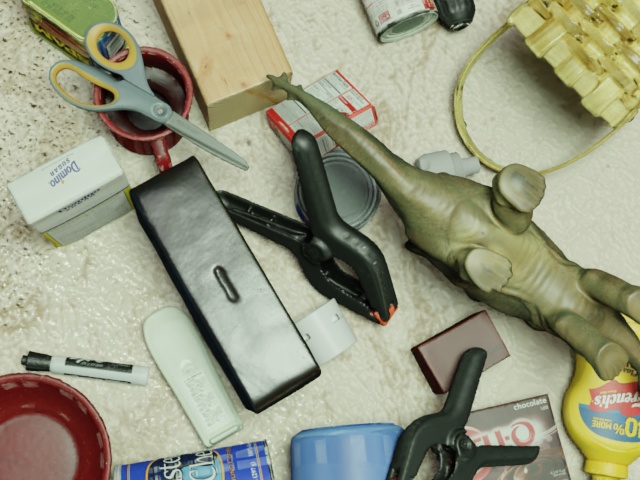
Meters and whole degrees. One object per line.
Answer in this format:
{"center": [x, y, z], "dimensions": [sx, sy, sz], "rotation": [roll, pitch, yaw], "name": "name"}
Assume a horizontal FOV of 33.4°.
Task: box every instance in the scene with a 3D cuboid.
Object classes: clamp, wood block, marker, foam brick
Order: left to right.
{"center": [-0.224, 0.123, 1.020], "dimensions": [0.121, 0.020, 0.020], "rotation": [8, 80, -4], "name": "marker"}
{"center": [-0.110, -0.228, 1.055], "dimensions": [0.090, 0.091, 0.206], "rotation": [-23, 83, -9], "name": "wood block"}
{"center": [-0.007, 0.001, 1.025], "dimensions": [0.210, 0.165, 0.036], "rotation": [52, 50, -16], "name": "clamp"}
{"center": [0.119, 0.173, 0.960], "dimensions": [0.171, 0.039, 0.120], "rotation": [-20, 81, -37], "name": "clamp"}
{"center": [0.135, 0.110, 1.038], "dimensions": [0.078, 0.051, 0.053], "rotation": [-27, 85, -9], "name": "foam brick"}

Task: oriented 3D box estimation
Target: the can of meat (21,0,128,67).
{"center": [-0.241, -0.219, 1.045], "dimensions": [0.102, 0.084, 0.057], "rotation": [35, 79, 1], "name": "can of meat"}

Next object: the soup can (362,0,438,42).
{"center": [0.072, -0.262, 1.088], "dimensions": [0.068, 0.068, 0.102], "rotation": [-20, 83, -8], "name": "soup can"}

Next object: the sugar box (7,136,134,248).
{"center": [-0.220, -0.041, 0.968], "dimensions": [0.093, 0.176, 0.048], "rotation": [-30, 84, -9], "name": "sugar box"}

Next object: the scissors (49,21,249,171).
{"center": [-0.148, -0.138, 0.988], "dimensions": [0.201, 0.016, 0.096], "rotation": [17, 81, -2], "name": "scissors"}

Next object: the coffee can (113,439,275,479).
{"center": [-0.109, 0.243, 0.967], "dimensions": [0.140, 0.103, 0.103], "rotation": [-9, 81, -7], "name": "coffee can"}

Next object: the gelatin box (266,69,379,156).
{"center": [0.002, -0.122, 1.060], "dimensions": [0.089, 0.030, 0.073], "rotation": [-31, 48, -10], "name": "gelatin box"}

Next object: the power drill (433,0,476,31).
{"center": [0.188, -0.320, 1.113], "dimensions": [0.187, 0.057, 0.184], "rotation": [-13, 81, -7], "name": "power drill"}

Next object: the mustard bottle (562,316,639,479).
{"center": [0.287, 0.154, 1.040], "dimensions": [0.096, 0.058, 0.191], "rotation": [10, 80, -1], "name": "mustard bottle"}

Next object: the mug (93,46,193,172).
{"center": [-0.165, -0.119, 1.035], "dimensions": [0.093, 0.081, 0.117], "rotation": [-20, 82, -8], "name": "mug"}

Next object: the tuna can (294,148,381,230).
{"center": [0.017, -0.046, 1.063], "dimensions": [0.086, 0.034, 0.086], "rotation": [1, 80, -5], "name": "tuna can"}

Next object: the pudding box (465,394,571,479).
{"center": [0.175, 0.205, 1.031], "dimensions": [0.113, 0.039, 0.090], "rotation": [-13, 82, -7], "name": "pudding box"}

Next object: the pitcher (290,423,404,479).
{"center": [0.028, 0.290, 0.953], "dimensions": [0.145, 0.149, 0.243], "rotation": [-3, 77, -7], "name": "pitcher"}

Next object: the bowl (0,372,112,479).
{"center": [-0.271, 0.204, 0.983], "dimensions": [0.162, 0.055, 0.162], "rotation": [1, 80, -5], "name": "bowl"}
